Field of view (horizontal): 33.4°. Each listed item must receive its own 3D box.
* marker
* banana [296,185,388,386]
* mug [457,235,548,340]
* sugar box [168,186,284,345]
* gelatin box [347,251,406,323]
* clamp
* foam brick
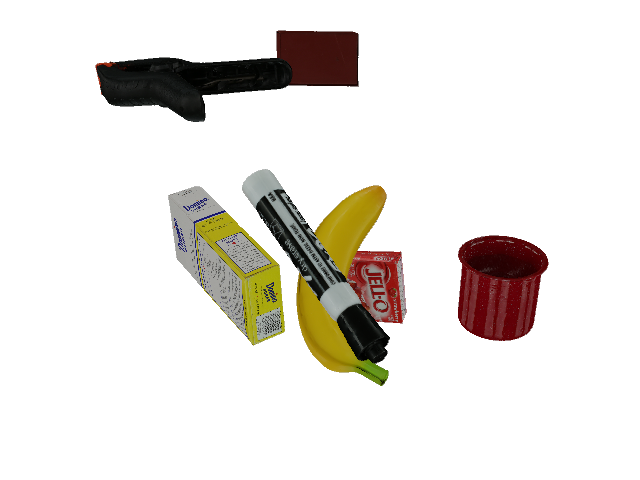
[{"bbox_3d":[-0.002,0.012,0.540,0.020,0.121,0.020,-28,-27,-16],"label":"marker"},{"bbox_3d":[0.017,0.030,0.833,0.069,0.197,0.037,10,-41,-8],"label":"banana"},{"bbox_3d":[0.186,0.046,1.135,0.093,0.081,0.117,-4,30,-10],"label":"mug"},{"bbox_3d":[-0.100,0.023,1.127,0.048,0.093,0.176,-20,41,-22],"label":"sugar box"},{"bbox_3d":[0.064,0.056,1.303,0.073,0.089,0.030,2,30,18],"label":"gelatin box"},{"bbox_3d":[-0.110,-0.130,0.867,0.172,0.039,0.120,18,26,42],"label":"clamp"},{"bbox_3d":[-0.003,-0.177,1.035,0.078,0.051,0.053,0,13,-4],"label":"foam brick"}]
